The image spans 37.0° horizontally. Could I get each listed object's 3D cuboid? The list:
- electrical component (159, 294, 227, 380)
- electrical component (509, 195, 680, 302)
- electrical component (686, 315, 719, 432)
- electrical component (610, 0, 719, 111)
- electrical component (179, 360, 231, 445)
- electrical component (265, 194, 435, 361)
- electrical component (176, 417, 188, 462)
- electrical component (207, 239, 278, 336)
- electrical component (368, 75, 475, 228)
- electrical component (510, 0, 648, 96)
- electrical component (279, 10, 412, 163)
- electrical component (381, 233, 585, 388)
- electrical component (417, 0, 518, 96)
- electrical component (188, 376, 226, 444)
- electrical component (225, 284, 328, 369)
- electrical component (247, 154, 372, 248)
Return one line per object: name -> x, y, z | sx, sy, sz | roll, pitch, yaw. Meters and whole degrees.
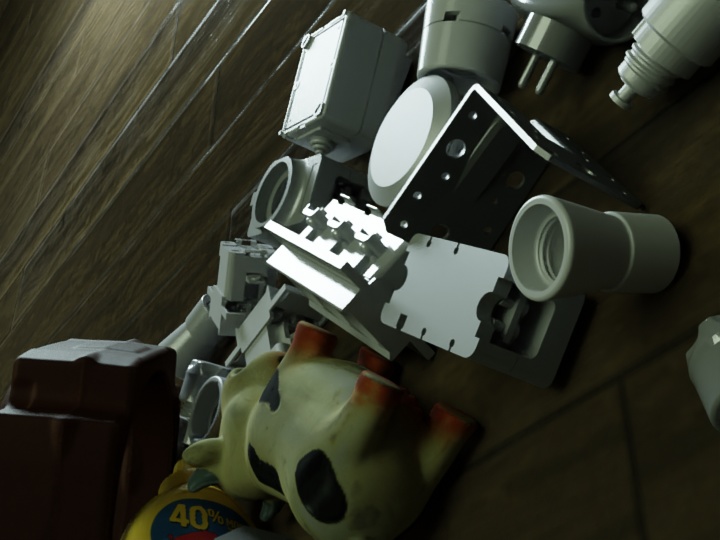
electrical component -> -0.126, 0.051, 0.856 | 0.065, 0.044, 0.044 | -51, 32, 22
electrical component -> 0.102, -0.008, 0.457 | 0.044, 0.065, 0.044 | -9, 80, 63
electrical component -> 0.142, 0.045, 0.372 | 0.043, 0.043, 0.062 | -49, 34, 33
electrical component -> 0.142, -0.105, 0.482 | 0.078, 0.040, 0.040 | -51, 32, 30
electrical component -> -0.113, 0.100, 0.793 | 0.043, 0.043, 0.062 | 3, 75, 62
electrical component -> 0.000, 0.000, 0.636 | 0.063, 0.078, 0.121 | -47, 26, -7
electrical component -> -0.159, 0.143, 0.845 | 0.048, 0.048, 0.062 | -29, 53, 51
electrical component -> -0.082, 0.012, 0.779 | 0.081, 0.042, 0.063 | -145, 62, -68
electrical component -> 0.044, -0.067, 0.621 | 0.080, 0.051, 0.080 | -41, 38, 42
electrical component -> 0.107, -0.129, 0.562 | 0.079, 0.043, 0.077 | -64, 28, 9
electrical component -> -0.009, -0.117, 0.743 | 0.062, 0.061, 0.096 | -15, 58, 57
electrical component -> 0.061, 0.019, 0.523 | 0.089, 0.056, 0.050 | 19, 87, 62
electrical component -> 0.062, -0.131, 0.633 | 0.055, 0.055, 0.047 | -9, 67, 59
electrical component -> -0.086, 0.103, 0.736 | 0.055, 0.047, 0.055 | -41, 38, 42
electrical component -> -0.052, 0.052, 0.718 | 0.081, 0.042, 0.063 | -52, 33, 30
electrical component -> -0.038, -0.044, 0.746 | 0.089, 0.056, 0.050 | -10, 62, 59
